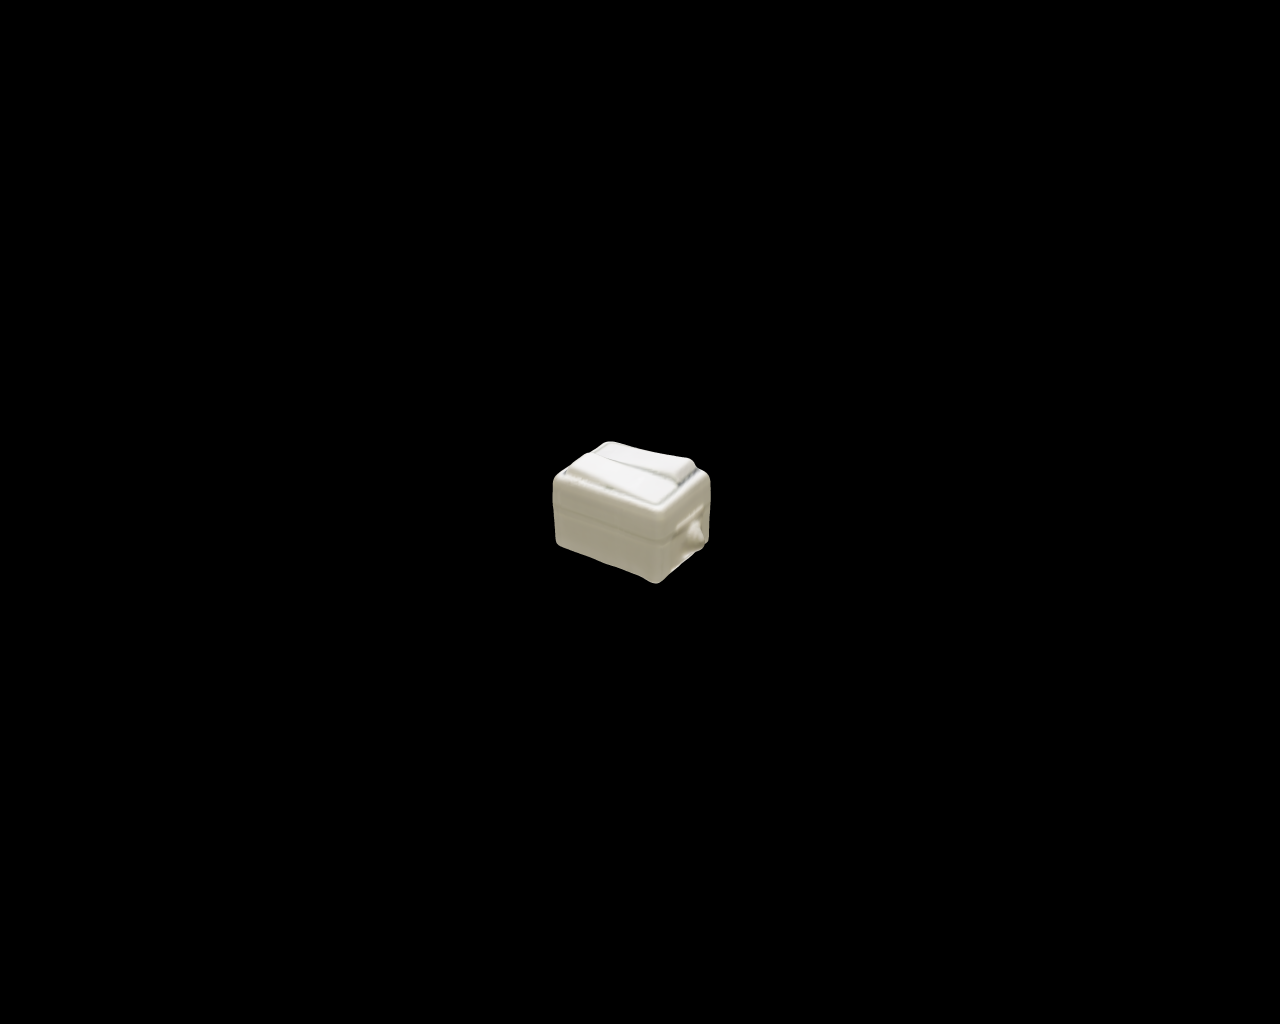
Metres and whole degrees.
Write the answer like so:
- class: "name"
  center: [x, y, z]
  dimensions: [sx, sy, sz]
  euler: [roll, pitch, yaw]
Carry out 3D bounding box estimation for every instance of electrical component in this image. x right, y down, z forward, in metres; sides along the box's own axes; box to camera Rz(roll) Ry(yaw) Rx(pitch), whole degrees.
- class: "electrical component"
  center: [0.001, -0.003, 0.650]
  dimensions: [0.096, 0.061, 0.062]
  euler: [20, 36, 29]
